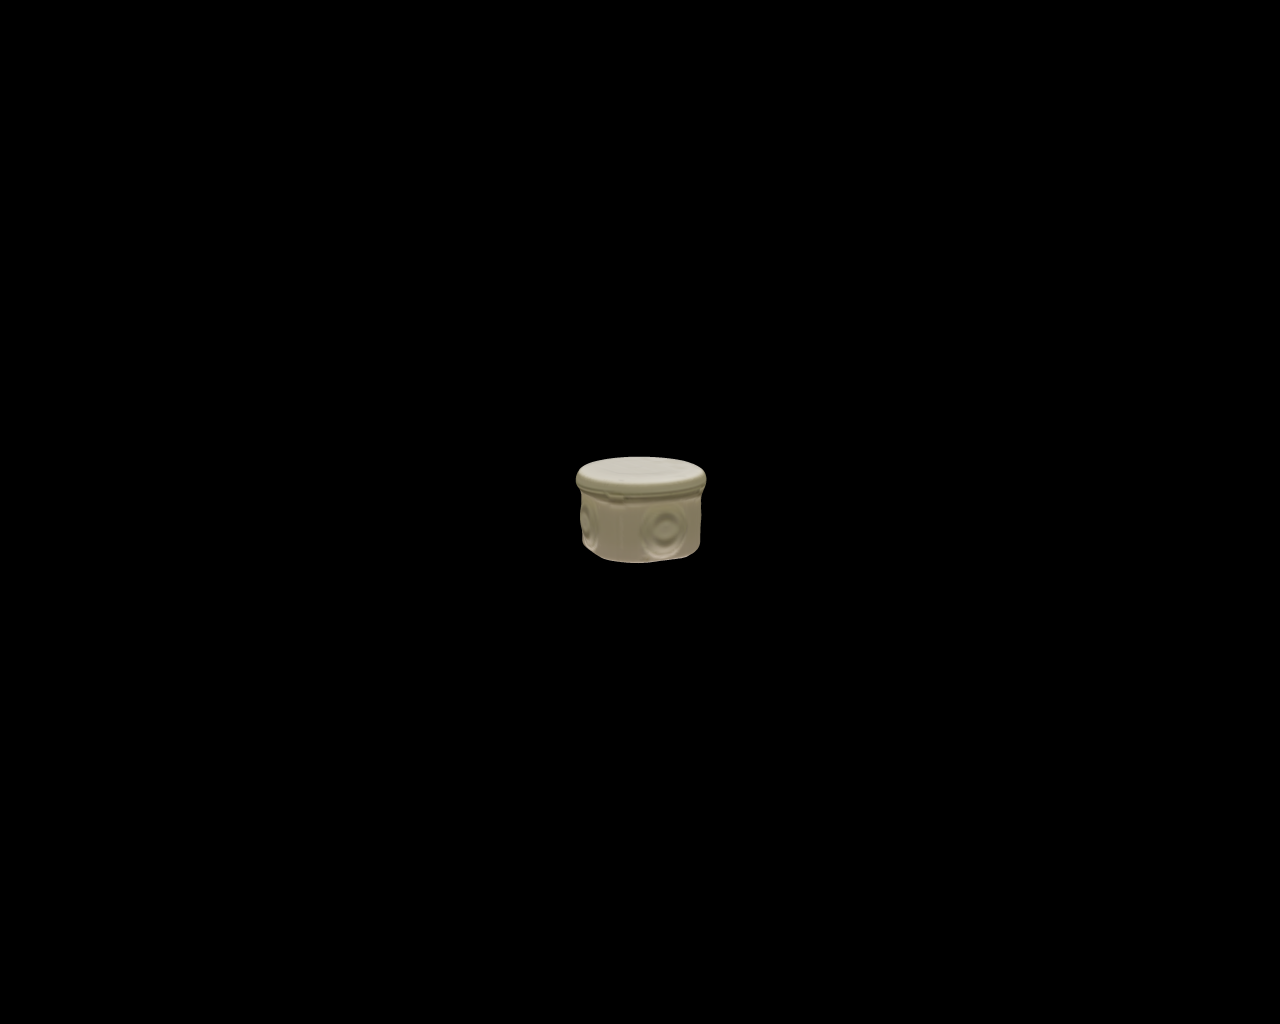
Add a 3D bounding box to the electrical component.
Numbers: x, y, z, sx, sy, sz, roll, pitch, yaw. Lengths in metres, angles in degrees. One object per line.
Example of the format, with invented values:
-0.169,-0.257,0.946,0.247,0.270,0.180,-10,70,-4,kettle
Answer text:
0.001,-0.003,0.650,0.080,0.051,0.080,0,14,0,electrical component
